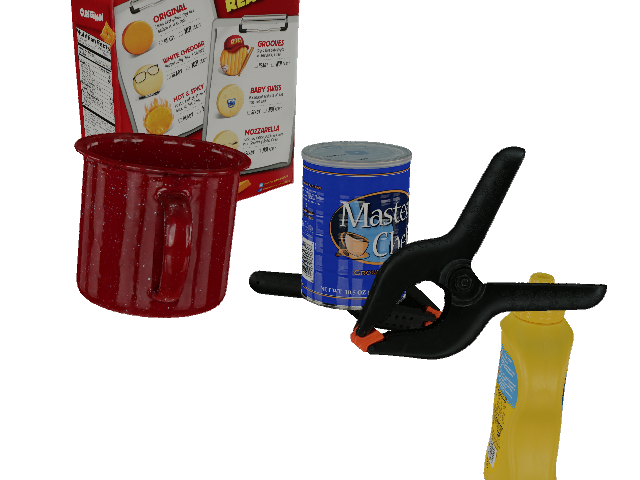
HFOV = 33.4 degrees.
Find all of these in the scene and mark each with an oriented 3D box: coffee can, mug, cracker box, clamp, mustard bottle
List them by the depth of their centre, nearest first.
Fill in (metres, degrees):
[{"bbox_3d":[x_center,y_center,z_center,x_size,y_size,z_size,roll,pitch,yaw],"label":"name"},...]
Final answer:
[{"bbox_3d":[-0.084,-0.005,0.562,0.093,0.081,0.117,2,16,-20],"label":"mug"},{"bbox_3d":[0.103,0.032,0.710,0.171,0.120,0.039,-40,-5,-1],"label":"clamp"},{"bbox_3d":[-0.099,-0.128,0.801,0.163,0.214,0.072,-21,36,-36],"label":"cracker box"},{"bbox_3d":[0.171,0.119,0.871,0.058,0.192,0.096,3,18,1],"label":"mustard bottle"},{"bbox_3d":[0.033,-0.016,1.009,0.103,0.140,0.103,1,15,0],"label":"coffee can"},{"bbox_3d":[0.033,0.054,1.206,0.210,0.036,0.164,29,35,20],"label":"clamp"}]
